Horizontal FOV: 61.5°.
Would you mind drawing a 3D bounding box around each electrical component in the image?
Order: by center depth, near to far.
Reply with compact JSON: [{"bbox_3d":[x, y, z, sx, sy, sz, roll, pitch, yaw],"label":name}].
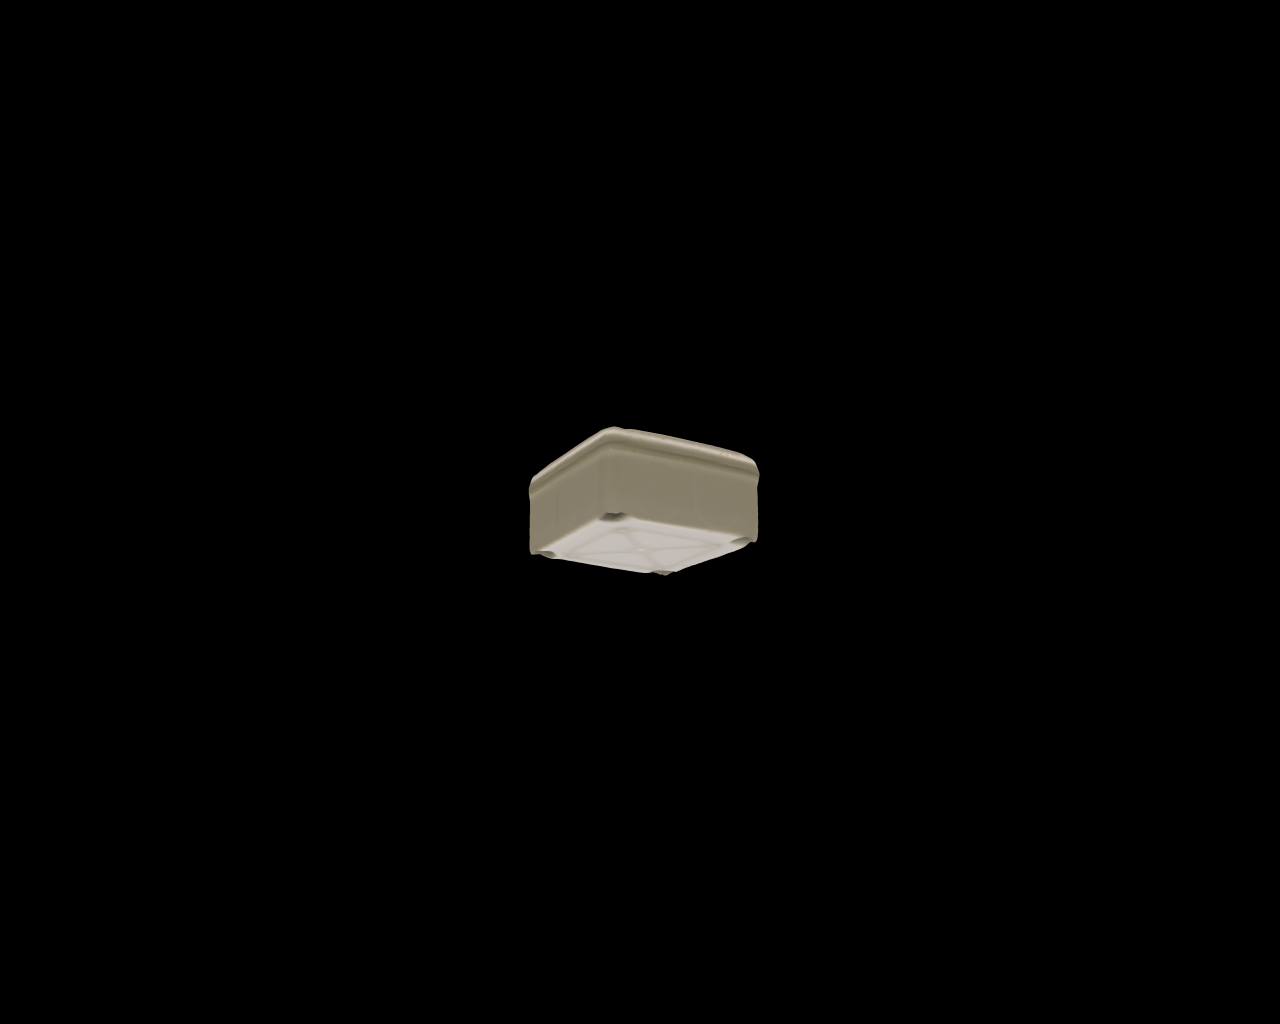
[{"bbox_3d":[0.001,-0.003,0.650,0.109,0.056,0.108,11,-21,-30],"label":"electrical component"}]
